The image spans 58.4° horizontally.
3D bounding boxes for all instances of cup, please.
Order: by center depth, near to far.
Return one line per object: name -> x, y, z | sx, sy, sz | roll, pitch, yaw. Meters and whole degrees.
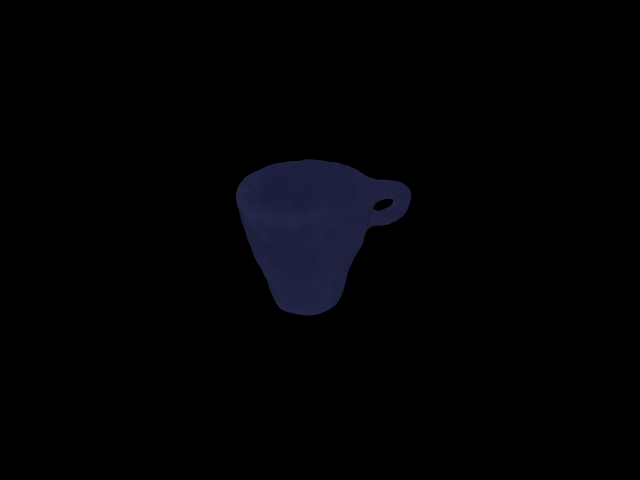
cup -> 0.004, 0.001, 0.400 | 0.118, 0.095, 0.091 | -6, 32, -9
